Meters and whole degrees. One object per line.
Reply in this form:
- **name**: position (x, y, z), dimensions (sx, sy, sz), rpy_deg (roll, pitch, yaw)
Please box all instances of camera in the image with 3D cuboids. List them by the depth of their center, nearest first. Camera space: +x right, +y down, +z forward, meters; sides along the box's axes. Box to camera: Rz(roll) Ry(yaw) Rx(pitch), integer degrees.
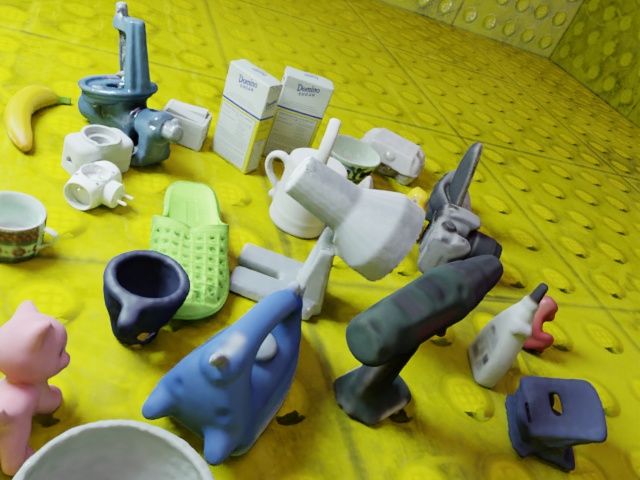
- **camera**: position (0.256, 0.008, 1.021), dimensions (0.137, 0.101, 0.143), rpy_deg (25, 33, 0)

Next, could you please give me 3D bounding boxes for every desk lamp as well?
- **desk lamp**: position (0.007, 0.003, 0.764), dimensions (0.203, 0.213, 0.118), rpy_deg (21, 33, -6)

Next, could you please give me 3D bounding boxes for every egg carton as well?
- **egg carton**: position (0.155, -0.185, 1.250), dimensions (0.150, 0.069, 0.107), rpy_deg (28, 33, 5)

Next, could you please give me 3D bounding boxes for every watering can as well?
- **watering can**: position (0.001, -0.105, 0.926), dimensions (0.173, 0.194, 0.100), rpy_deg (11, 36, -20)

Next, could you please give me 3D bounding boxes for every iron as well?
- **iron**: position (-0.069, 0.111, 0.630), dimensions (0.118, 0.141, 0.259), rpy_deg (31, 34, 10)

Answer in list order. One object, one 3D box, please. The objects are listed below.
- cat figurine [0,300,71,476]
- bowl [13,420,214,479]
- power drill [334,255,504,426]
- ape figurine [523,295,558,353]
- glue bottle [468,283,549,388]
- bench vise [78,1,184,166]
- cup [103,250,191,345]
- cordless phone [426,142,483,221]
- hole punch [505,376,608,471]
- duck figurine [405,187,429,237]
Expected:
- **cat figurine**: position (-0.266, 0.121, 0.511), dimensions (0.067, 0.117, 0.127), rpy_deg (16, 34, -13)
- **bowl**: position (-0.167, 0.235, 0.457), dimensions (0.168, 0.074, 0.167), rpy_deg (17, 34, -12)
- **power drill**: position (0.106, 0.116, 0.677), dimensions (0.230, 0.208, 0.075), rpy_deg (-15, 50, -45)
- **ape figurine**: position (0.349, 0.129, 0.924), dimensions (0.076, 0.092, 0.078), rpy_deg (20, 34, -8)
- **glue bottle**: position (0.267, 0.126, 0.800), dimensions (0.037, 0.173, 0.078), rpy_deg (19, 34, -9)
- **bench vise**: position (-0.284, -0.244, 0.909), dimensions (0.207, 0.219, 0.121), rpy_deg (27, 33, 3)
- **cup**: position (-0.200, 0.080, 0.630), dimensions (0.092, 0.095, 0.117), rpy_deg (19, 34, -9)
- **cordless phone**: position (0.285, -0.116, 1.135), dimensions (0.094, 0.185, 0.148), rpy_deg (31, 34, 9)
- **hole punch**: position (0.308, 0.232, 0.756), dimensions (0.101, 0.091, 0.108), rpy_deg (22, 33, -4)
- **duck figurine**: position (0.172, -0.061, 1.075), dimensions (0.078, 0.086, 0.104), rpy_deg (13, 35, -18)
